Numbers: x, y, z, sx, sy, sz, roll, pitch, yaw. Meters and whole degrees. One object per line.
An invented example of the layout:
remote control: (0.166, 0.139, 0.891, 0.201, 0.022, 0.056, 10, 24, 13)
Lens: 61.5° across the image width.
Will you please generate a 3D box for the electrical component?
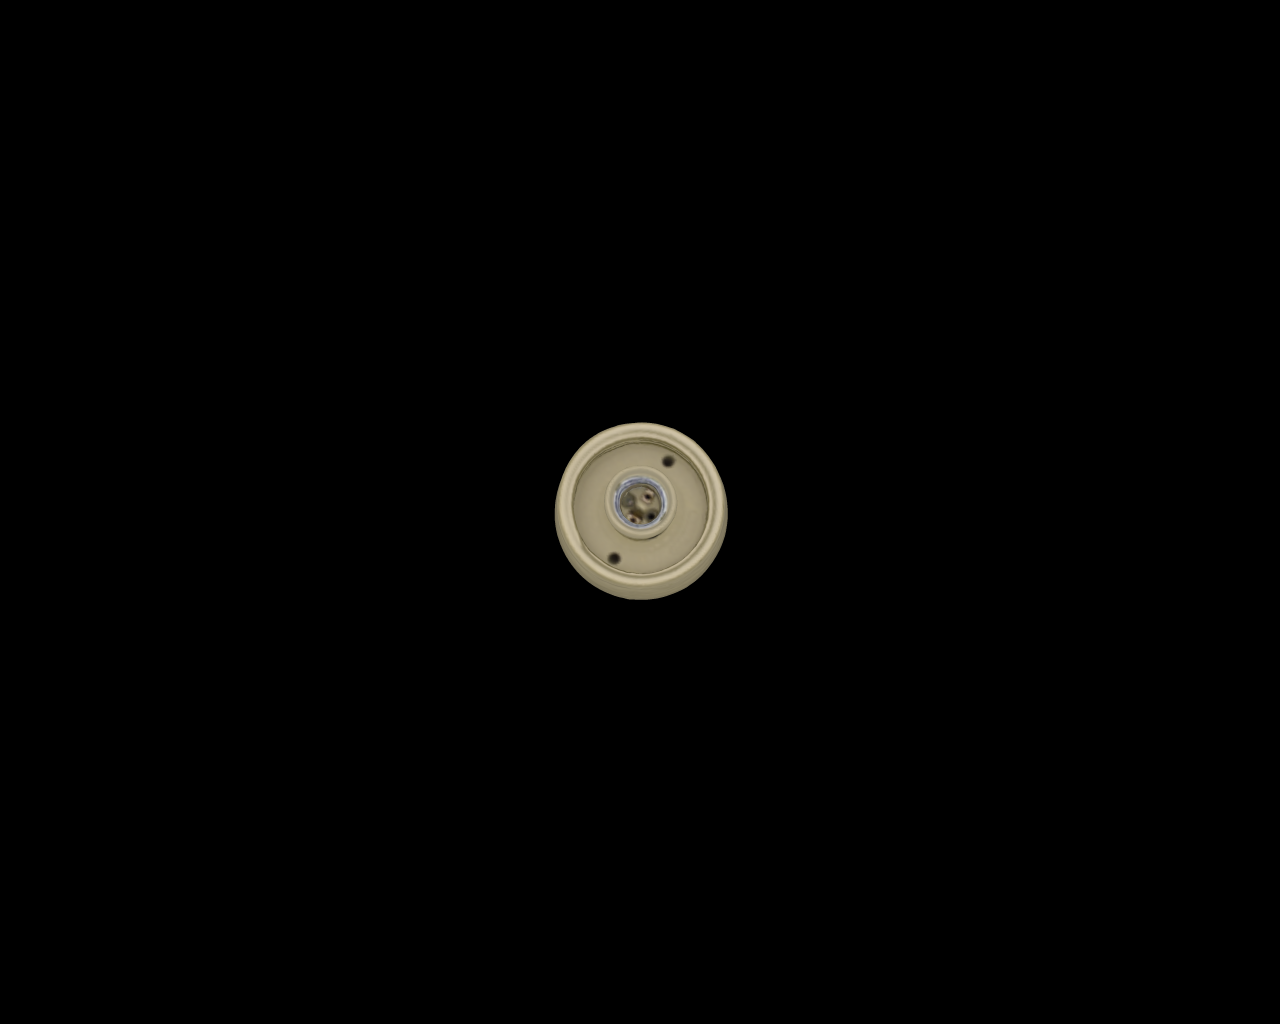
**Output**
electrical component: (0.001, -0.003, 0.650, 0.108, 0.108, 0.060, 0, -9, 0)
